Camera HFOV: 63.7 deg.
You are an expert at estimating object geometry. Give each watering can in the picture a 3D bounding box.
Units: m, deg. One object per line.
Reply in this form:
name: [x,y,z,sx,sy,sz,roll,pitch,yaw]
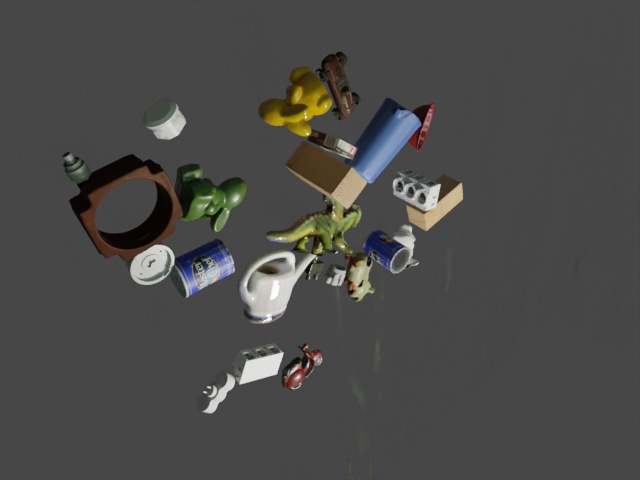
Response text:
watering can: [-0.117,0.127,1.558,0.350,0.105,0.221,-12,122,-49]

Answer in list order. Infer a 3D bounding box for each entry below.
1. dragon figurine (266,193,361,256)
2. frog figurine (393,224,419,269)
dragon figurine: [0.005,-0.077,1.539,0.408,0.122,0.245,18,76,-51]
frog figurine: [0.296,0.026,1.918,0.138,0.122,0.160,-11,87,-30]
